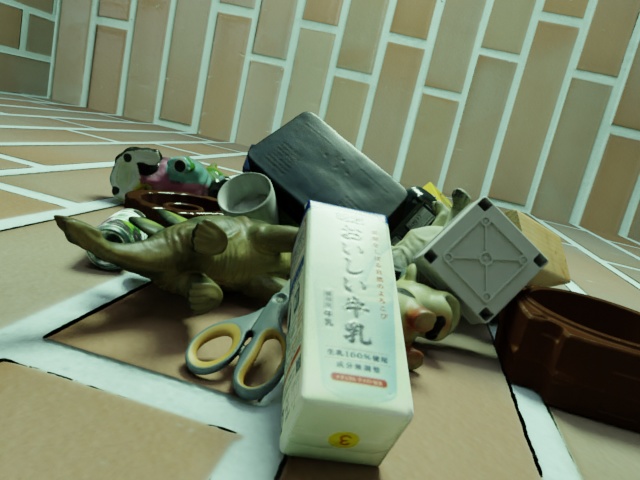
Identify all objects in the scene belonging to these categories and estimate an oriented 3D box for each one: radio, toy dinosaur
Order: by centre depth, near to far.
[{"bbox_3d":[-0.089,0.018,0.634,0.199,0.105,0.471,17,1,38],"label":"toy dinosaur"},{"bbox_3d":[0.012,-0.080,0.802,0.230,0.131,0.073,42,-18,17],"label":"radio"}]

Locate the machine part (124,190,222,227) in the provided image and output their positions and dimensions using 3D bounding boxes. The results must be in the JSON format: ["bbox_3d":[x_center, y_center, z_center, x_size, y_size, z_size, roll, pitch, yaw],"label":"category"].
[{"bbox_3d":[-0.218,-0.036,0.847,0.179,0.056,0.179,11,12,-2],"label":"machine part"}]

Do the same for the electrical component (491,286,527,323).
[{"bbox_3d":[0.248,0.079,0.771,0.119,0.047,0.075,13,30,-24],"label":"electrical component"}]

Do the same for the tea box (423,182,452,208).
[{"bbox_3d":[0.226,-0.039,1.098,0.068,0.098,0.170,41,18,-17],"label":"tea box"}]

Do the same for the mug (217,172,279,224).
[{"bbox_3d":[-0.101,-0.042,0.802,0.081,0.107,0.110,-18,47,-4],"label":"mug"}]

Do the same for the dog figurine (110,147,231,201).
[{"bbox_3d":[-0.267,-0.112,1.031,0.192,0.108,0.219,12,8,10],"label":"dog figurine"}]

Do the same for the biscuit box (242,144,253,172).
[{"bbox_3d":[-0.082,-0.102,1.030,0.059,0.063,0.202,11,-21,21],"label":"biscuit box"}]

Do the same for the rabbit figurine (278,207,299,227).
[{"bbox_3d":[-0.071,-0.037,0.943,0.159,0.121,0.170,11,-8,25],"label":"rabbit figurine"}]

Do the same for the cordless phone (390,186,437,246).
[{"bbox_3d":[0.159,-0.014,0.949,0.089,0.146,0.184,43,10,13],"label":"cordless phone"}]

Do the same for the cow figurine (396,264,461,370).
[{"bbox_3d":[0.066,0.078,0.578,0.195,0.085,0.127,6,20,-23],"label":"cow figurine"}]

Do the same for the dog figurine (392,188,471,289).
[{"bbox_3d":[0.156,0.052,0.711,0.172,0.190,0.121,42,-13,10],"label":"dog figurine"}]

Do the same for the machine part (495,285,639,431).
[{"bbox_3d":[0.311,0.123,0.605,0.201,0.087,0.201,14,11,9],"label":"machine part"}]
